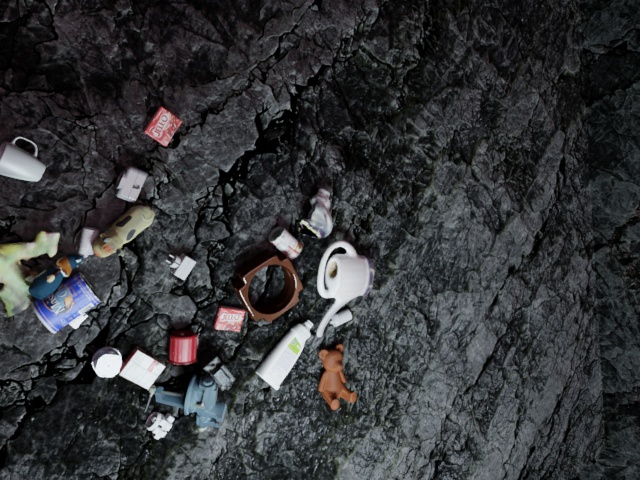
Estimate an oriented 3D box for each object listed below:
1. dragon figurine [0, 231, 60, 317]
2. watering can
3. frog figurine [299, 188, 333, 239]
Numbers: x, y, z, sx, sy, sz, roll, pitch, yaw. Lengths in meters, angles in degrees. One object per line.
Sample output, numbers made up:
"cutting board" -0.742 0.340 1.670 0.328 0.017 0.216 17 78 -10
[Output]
"dragon figurine" -0.839 0.111 1.300 0.414 0.123 0.238 -49 127 -13
"watering can" 0.083 0.171 1.850 0.224 0.104 0.346 3 96 -32
"frog figurine" 0.005 -0.088 1.756 0.162 0.123 0.134 -56 154 -19
